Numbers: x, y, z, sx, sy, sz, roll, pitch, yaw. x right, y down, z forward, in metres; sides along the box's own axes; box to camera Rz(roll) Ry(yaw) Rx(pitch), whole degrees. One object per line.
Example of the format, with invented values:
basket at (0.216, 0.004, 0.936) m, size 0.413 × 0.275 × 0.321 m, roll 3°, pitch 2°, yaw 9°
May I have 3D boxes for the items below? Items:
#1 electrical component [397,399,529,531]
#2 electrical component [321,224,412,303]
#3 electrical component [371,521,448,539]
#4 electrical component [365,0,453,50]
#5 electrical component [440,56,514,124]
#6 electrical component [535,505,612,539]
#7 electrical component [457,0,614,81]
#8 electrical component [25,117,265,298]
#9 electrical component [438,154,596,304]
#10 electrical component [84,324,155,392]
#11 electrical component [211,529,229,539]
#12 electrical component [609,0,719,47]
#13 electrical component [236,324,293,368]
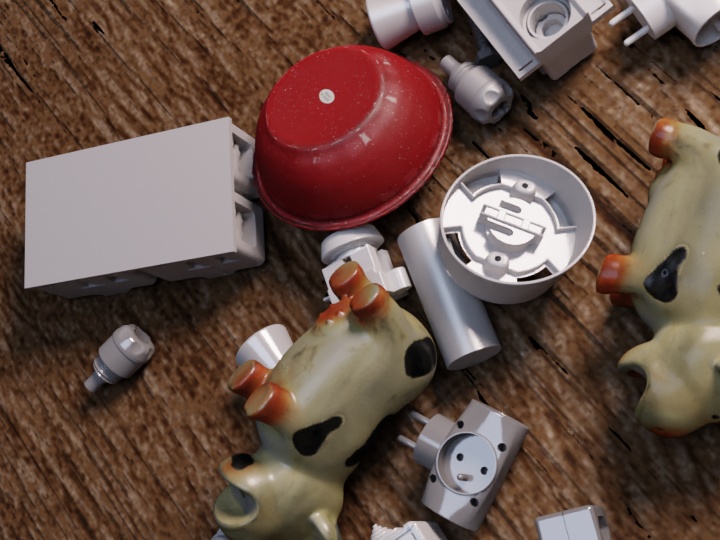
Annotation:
electrical component at (0.063, 0.123, 0.729) m, size 0.079 × 0.044 × 0.077 m, roll 26°, pitch 89°, yaw 25°
electrical component at (0.000, 0.000, 0.782) m, size 0.066 × 0.048 × 0.055 m, roll -27°, pitch 73°, yaw 24°
electrical component at (0.037, 0.210, 0.710) m, size 0.062 × 0.061 × 0.096 m, roll -38°, pitch 67°, yaw 10°
electrical component at (0.038, -0.196, 0.812) m, size 0.055 × 0.045 × 0.045 m, roll -17°, pitch 72°, yaw 18°
electrical component at (0.082, -0.135, 0.786) m, size 0.035 × 0.035 × 0.061 m, roll -46°, pitch 63°, yaw 7°
electrical component at (0.126, 0.199, 0.684) m, size 0.076 × 0.047 × 0.083 m, roll -18°, pitch 72°, yaw 17°
electrical component at (0.116, -0.199, 0.771) m, size 0.079 × 0.063 × 0.121 m, roll -37°, pitch 67°, yaw 11°
electrical component at (-0.170, -0.044, 0.854) m, size 0.186 × 0.060 × 0.105 m, roll -9°, pitch 75°, yaw 20°
electrical component at (0.102, -0.027, 0.724) m, size 0.099 × 0.064 × 0.099 m, roll 2°, pitch 67°, yaw -4°
electrical component at (-0.194, 0.073, 0.852) m, size 0.061 × 0.035 × 0.035 m, roll -43°, pitch 66°, yaw 11°
electrical component at (-0.083, 0.193, 0.758) m, size 0.040 × 0.078 × 0.040 m, roll 0°, pitch 91°, yaw 30°
electrical component at (0.210, -0.185, 0.739) m, size 0.079 × 0.044 × 0.077 m, roll -35°, pitch 67°, yaw 12°
electrical component at (-0.058, 0.074, 0.790) m, size 0.045 × 0.045 × 0.055 m, roll -43°, pitch 66°, yaw 8°
